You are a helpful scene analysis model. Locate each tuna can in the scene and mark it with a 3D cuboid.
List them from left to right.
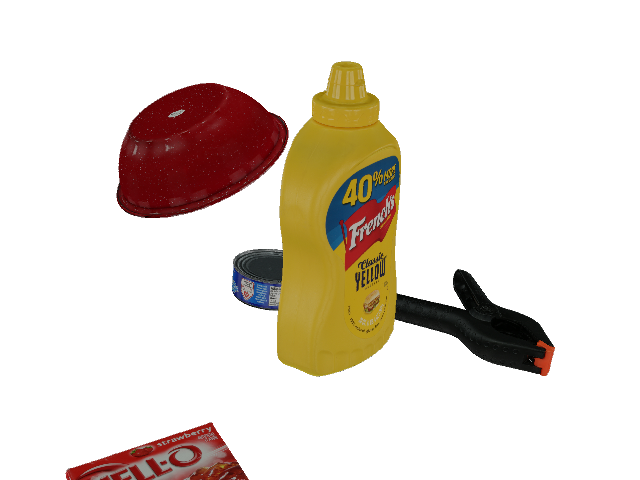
[{"bbox_3d":[-0.048,0.040,1.094,0.086,0.034,0.086,6,21,-2],"label":"tuna can"}]

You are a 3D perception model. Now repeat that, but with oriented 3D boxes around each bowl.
[{"bbox_3d":[-0.112,-0.088,0.913,0.162,0.055,0.162,-17,32,11],"label":"bowl"}]

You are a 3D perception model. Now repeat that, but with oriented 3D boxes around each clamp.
[{"bbox_3d":[0.158,0.076,1.034,0.172,0.039,0.120,27,38,31],"label":"clamp"}]

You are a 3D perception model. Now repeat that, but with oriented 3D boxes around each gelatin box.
[{"bbox_3d":[-0.086,0.140,0.581,0.089,0.030,0.073,-15,27,-20],"label":"gelatin box"}]

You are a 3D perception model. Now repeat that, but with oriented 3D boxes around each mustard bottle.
[{"bbox_3d":[0.014,-0.017,0.671,0.058,0.192,0.096,19,29,35],"label":"mustard bottle"}]
